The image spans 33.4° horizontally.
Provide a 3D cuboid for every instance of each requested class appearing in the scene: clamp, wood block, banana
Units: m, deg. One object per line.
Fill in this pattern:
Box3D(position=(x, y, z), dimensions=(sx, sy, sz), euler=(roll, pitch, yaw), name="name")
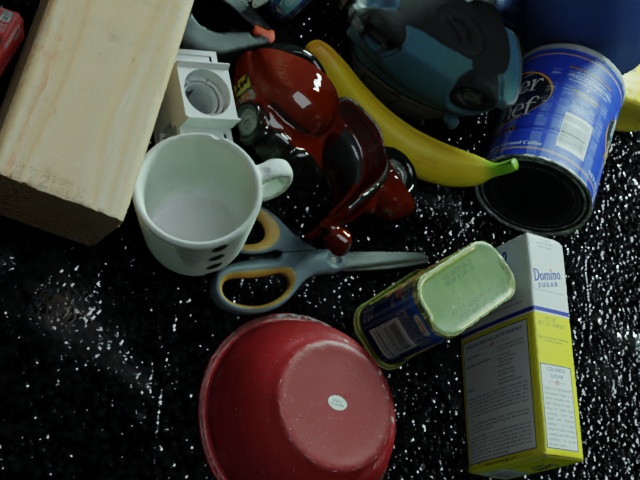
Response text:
Box3D(position=(-0.118, -0.188, 0.819), dimensions=(0.171, 0.039, 0.120), euler=(10, 70, -26), name="clamp")
Box3D(position=(-0.152, -0.112, 0.709), dimensions=(0.090, 0.091, 0.206), euler=(21, 70, -20), name="wood block")
Box3D(position=(0.064, -0.093, 0.877), dimensions=(0.197, 0.070, 0.037), euler=(29, 38, -8), name="banana")

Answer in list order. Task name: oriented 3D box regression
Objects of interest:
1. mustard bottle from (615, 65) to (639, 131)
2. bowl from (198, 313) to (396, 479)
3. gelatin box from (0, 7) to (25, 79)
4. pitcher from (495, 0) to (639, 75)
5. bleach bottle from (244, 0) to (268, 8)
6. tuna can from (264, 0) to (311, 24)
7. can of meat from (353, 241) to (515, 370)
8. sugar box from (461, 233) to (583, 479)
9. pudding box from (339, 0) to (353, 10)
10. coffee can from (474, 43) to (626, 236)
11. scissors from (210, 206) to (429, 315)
Box3D(position=(0.286, -0.207, 1.070), dimensions=(0.096, 0.058, 0.191), euler=(10, 65, -24), name="mustard bottle")
Box3D(position=(-0.002, 0.122, 0.753), dimensions=(0.161, 0.055, 0.162), euler=(13, 64, -28), name="bowl")
Box3D(position=(-0.249, -0.127, 0.696), dimensions=(0.089, 0.030, 0.073), euler=(19, 60, 2), name="gelatin box")
Box3D(position=(0.222, -0.246, 0.921), dimensions=(0.149, 0.242, 0.145), euler=(-34, 67, 1), name="pitcher")
Box3D(position=(-0.117, -0.277, 0.799), dimensions=(0.102, 0.068, 0.251), euler=(-42, 83, -12), name="bleach bottle")
Box3D(position=(-0.012, -0.217, 0.868), dimensions=(0.033, 0.086, 0.086), euler=(44, 54, -12), name="tuna can")
Box3D(position=(0.089, 0.049, 0.822), dimensions=(0.101, 0.084, 0.057), euler=(-29, 87, -37), name="can of meat")
Box3D(position=(0.154, 0.092, 0.840), dimensions=(0.048, 0.094, 0.176), euler=(15, 63, -28), name="sugar box")
Box3D(position=(0.076, -0.238, 0.915), dimensions=(0.089, 0.114, 0.039), euler=(-3, 69, -34), name="pudding box")
Box3D(position=(0.204, -0.089, 0.941), dimensions=(0.102, 0.103, 0.140), euler=(35, 56, -16), name="coffee can")
Box3D(position=(-0.005, 0.001, 0.825), dimensions=(0.201, 0.016, 0.096), euler=(-19, 81, -37), name="scissors")
